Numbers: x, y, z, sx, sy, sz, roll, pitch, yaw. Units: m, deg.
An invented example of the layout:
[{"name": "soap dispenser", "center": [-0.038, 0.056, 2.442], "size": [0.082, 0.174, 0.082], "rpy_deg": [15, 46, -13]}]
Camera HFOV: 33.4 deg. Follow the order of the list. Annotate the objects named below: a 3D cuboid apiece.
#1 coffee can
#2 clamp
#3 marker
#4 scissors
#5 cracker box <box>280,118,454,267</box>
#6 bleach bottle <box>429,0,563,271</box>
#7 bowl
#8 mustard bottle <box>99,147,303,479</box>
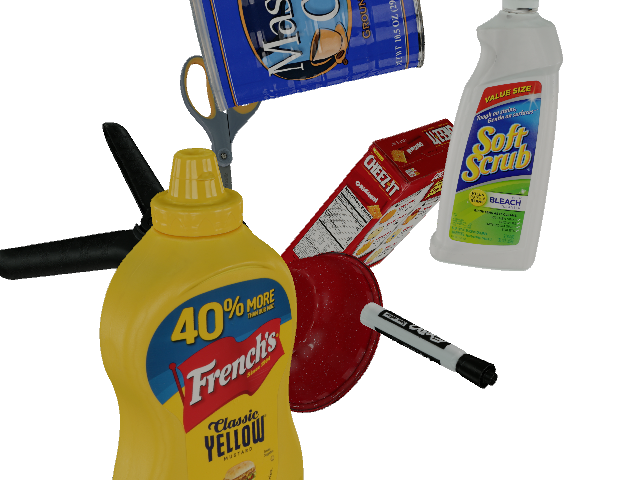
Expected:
[{"name": "coffee can", "center": [-0.011, -0.151, 0.709], "size": [0.140, 0.103, 0.103], "rpy_deg": [-13, 0, -1]}, {"name": "clamp", "center": [-0.126, -0.013, 0.827], "size": [0.210, 0.164, 0.036], "rpy_deg": [15, -34, 14]}, {"name": "marker", "center": [0.078, 0.076, 0.778], "size": [0.121, 0.020, 0.020], "rpy_deg": [26, 17, 39]}, {"name": "scissors", "center": [-0.086, -0.098, 1.100], "size": [0.096, 0.202, 0.016], "rpy_deg": [-18, -2, -23]}, {"name": "cracker box", "center": [0.066, -0.039, 1.253], "size": [0.163, 0.072, 0.214], "rpy_deg": [-24, -21, -51]}, {"name": "bleach bottle", "center": [0.159, -0.101, 0.961], "size": [0.103, 0.251, 0.068], "rpy_deg": [7, 22, 13]}, {"name": "bowl", "center": [-0.020, 0.078, 1.007], "size": [0.162, 0.162, 0.055], "rpy_deg": [0, -20, 44]}, {"name": "mustard bottle", "center": [-0.054, 0.052, 0.496], "size": [0.096, 0.192, 0.058], "rpy_deg": [-14, 22, -35]}]
